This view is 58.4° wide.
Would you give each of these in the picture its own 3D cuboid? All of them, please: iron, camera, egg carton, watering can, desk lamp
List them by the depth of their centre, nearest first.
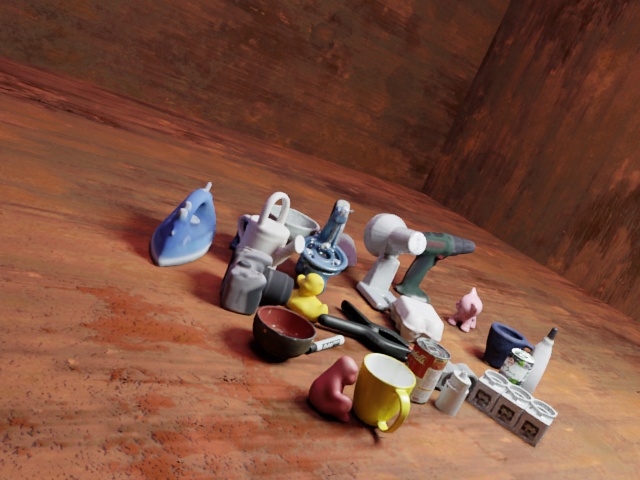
[{"bbox_3d":[-0.119,0.082,1.139,0.137,0.101,0.143,20,15,-13],"label":"camera"},{"bbox_3d":[-0.286,-0.042,1.235,0.118,0.141,0.258,23,15,-4],"label":"iron"},{"bbox_3d":[-0.113,-0.015,1.301,0.172,0.194,0.101,25,15,4],"label":"watering can"},{"bbox_3d":[0.226,0.191,1.349,0.107,0.069,0.150,20,15,-14],"label":"egg carton"},{"bbox_3d":[0.183,0.053,1.479,0.118,0.213,0.202,15,17,-29],"label":"desk lamp"}]

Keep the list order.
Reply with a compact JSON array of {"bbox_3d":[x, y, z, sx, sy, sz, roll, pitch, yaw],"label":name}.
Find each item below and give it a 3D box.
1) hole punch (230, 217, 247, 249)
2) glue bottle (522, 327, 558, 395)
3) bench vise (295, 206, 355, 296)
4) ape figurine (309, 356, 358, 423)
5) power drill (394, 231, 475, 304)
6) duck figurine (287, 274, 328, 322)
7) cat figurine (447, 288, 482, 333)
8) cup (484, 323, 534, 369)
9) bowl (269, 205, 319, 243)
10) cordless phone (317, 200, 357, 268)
[{"bbox_3d":[-0.157,-0.010,1.418,0.108,0.091,0.101,25,15,6],"label":"hole punch"},{"bbox_3d":[0.481,0.268,1.271,0.037,0.173,0.078,25,15,7],"label":"glue bottle"},{"bbox_3d":[0.002,0.002,1.368,0.122,0.220,0.206,15,17,-28],"label":"bench vise"},{"bbox_3d":[0.029,0.224,0.892,0.076,0.092,0.078,25,15,4],"label":"ape figurine"},{"bbox_3d":[0.309,0.070,1.623,0.230,0.208,0.075,17,16,-25],"label":"power drill"},{"bbox_3d":[-0.019,0.115,1.207,0.104,0.086,0.078,34,18,34],"label":"duck figurine"},{"bbox_3d":[0.404,0.184,1.550,0.067,0.118,0.128,30,16,21],"label":"cat figurine"},{"bbox_3d":[0.448,0.267,1.377,0.117,0.095,0.092,29,16,19],"label":"cup"},{"bbox_3d":[-0.090,-0.035,1.639,0.167,0.075,0.167,22,15,-6],"label":"bowl"},{"bbox_3d":[0.061,-0.017,1.588,0.148,0.185,0.093,6,23,-48],"label":"cordless phone"}]
